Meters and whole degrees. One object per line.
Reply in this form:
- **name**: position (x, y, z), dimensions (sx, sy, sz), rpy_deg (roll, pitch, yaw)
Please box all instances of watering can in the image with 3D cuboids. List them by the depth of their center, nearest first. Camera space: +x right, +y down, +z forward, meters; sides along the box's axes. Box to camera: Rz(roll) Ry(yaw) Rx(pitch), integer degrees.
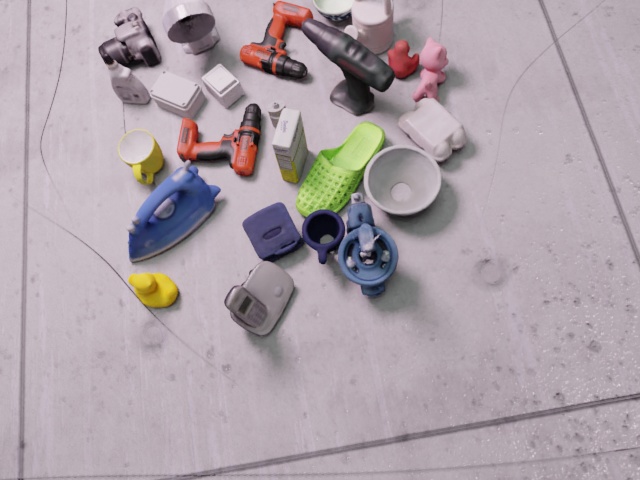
- **watering can**: position (0.122, -0.532, 1.350), dimensions (0.100, 0.194, 0.173), rpy_deg (11, 72, 10)

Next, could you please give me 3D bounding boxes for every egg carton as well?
- **egg carton**: position (0.256, -0.251, 1.302), dimensions (0.107, 0.069, 0.150), rpy_deg (-40, 71, -8)

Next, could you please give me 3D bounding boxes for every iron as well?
- **iron**: position (-0.347, -0.064, 1.260), dimensions (0.118, 0.141, 0.258), rpy_deg (39, 79, 17)

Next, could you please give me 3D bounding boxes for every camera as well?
- **camera**: position (-0.496, -0.508, 1.455), dimensions (0.137, 0.101, 0.143), rpy_deg (-25, 70, -3)

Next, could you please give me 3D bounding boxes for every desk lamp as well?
- **desk lamp**: position (-0.326, -0.551, 1.393), dimensions (0.118, 0.214, 0.203), rpy_deg (-24, 70, -3)

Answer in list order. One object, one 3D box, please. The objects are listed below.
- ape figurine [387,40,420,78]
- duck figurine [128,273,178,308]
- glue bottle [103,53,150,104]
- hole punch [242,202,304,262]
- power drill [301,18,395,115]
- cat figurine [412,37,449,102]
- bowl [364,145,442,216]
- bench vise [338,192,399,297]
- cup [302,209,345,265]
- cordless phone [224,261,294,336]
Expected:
- **ape figurine**: position (0.196, -0.439, 1.364), dimensions (0.077, 0.092, 0.076), rpy_deg (32, 77, 16)
- **duck figurine**: position (-0.363, 0.100, 1.232), dimensions (0.104, 0.086, 0.077), rpy_deg (18, 73, 12)
- **glue bottle**: position (-0.474, -0.389, 1.372), dimensions (0.078, 0.173, 0.037), rpy_deg (7, 71, 9)
- **hole punch**: position (-0.100, -0.015, 1.243), dimensions (0.108, 0.091, 0.101), rpy_deg (-28, 70, -4)
- **power drill**: position (0.063, -0.382, 1.295), dimensions (0.229, 0.208, 0.076), rpy_deg (31, 76, 16)
- **cat figurine**: position (0.260, -0.398, 1.329), dimensions (0.067, 0.118, 0.128), rpy_deg (13, 72, 11)
- **bowl**: position (0.181, -0.121, 1.261), dimensions (0.167, 0.075, 0.167), rpy_deg (-2, 70, 5)
- **bench vise**: position (0.079, -0.004, 1.152), dimensions (0.121, 0.220, 0.207), rpy_deg (-27, 70, -4)
- **cup**: position (0.011, 0.004, 1.223), dimensions (0.091, 0.095, 0.118), rpy_deg (-1, 70, 6)
- **cordless phone**: position (-0.127, 0.105, 1.153), dimensions (0.094, 0.185, 0.148), rpy_deg (23, 74, 14)
